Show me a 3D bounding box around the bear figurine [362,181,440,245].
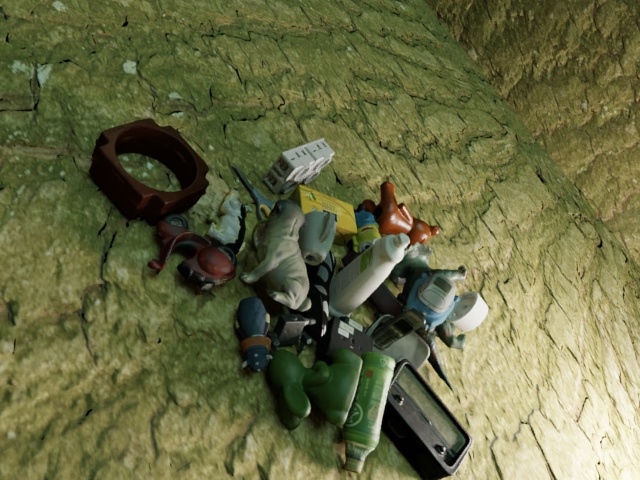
[{"bbox_3d":[0.231,-0.059,1.515,0.196,0.120,0.132,20,41,-30],"label":"bear figurine"}]

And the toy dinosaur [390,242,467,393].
[{"bbox_3d":[0.261,0.164,1.348,0.192,0.131,0.405,10,55,-3],"label":"toy dinosaur"}]

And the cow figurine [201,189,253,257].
[{"bbox_3d":[-0.191,-0.036,1.162,0.098,0.068,0.167,37,42,-18],"label":"cow figurine"}]

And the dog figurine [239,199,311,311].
[{"bbox_3d":[-0.057,0.030,1.102,0.172,0.190,0.121,34,-4,-15],"label":"dog figurine"}]

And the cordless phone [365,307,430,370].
[{"bbox_3d":[0.194,0.214,1.178,0.146,0.184,0.089,40,50,-4],"label":"cordless phone"}]

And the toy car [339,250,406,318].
[{"bbox_3d":[0.129,0.114,1.302,0.089,0.053,0.202,-39,81,-7],"label":"toy car"}]

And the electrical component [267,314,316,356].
[{"bbox_3d":[-0.059,0.191,1.079,0.102,0.078,0.045,12,26,-40],"label":"electrical component"}]

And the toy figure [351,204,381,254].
[{"bbox_3d":[0.123,-0.009,1.403,0.089,0.082,0.180,47,19,-49],"label":"toy figure"}]

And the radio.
[{"bbox_3d":[0.206,0.380,1.132,0.229,0.073,0.131,49,39,7],"label":"radio"}]

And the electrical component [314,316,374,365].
[{"bbox_3d":[0.054,0.228,1.149,0.115,0.058,0.134,35,40,-15],"label":"electrical component"}]

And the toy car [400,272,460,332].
[{"bbox_3d":[0.257,0.129,1.227,0.109,0.102,0.161,36,36,12],"label":"toy car"}]

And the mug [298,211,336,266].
[{"bbox_3d":[-0.002,-0.004,1.169,0.080,0.109,0.107,31,47,-24],"label":"mug"}]

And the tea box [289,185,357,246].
[{"bbox_3d":[0.005,-0.060,1.356,0.169,0.068,0.098,18,45,-30],"label":"tea box"}]

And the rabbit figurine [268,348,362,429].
[{"bbox_3d":[-0.025,0.278,1.019,0.170,0.121,0.159,21,48,0],"label":"rabbit figurine"}]

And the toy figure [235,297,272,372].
[{"bbox_3d":[-0.124,0.184,1.030,0.057,0.064,0.154,35,34,-49],"label":"toy figure"}]

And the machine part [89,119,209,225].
[{"bbox_3d":[-0.348,-0.142,1.106,0.201,0.087,0.201,47,40,4],"label":"machine part"}]

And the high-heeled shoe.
[{"bbox_3d":[0.004,0.118,1.203,0.145,0.086,0.249,21,50,-50],"label":"high-heeled shoe"}]

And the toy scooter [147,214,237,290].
[{"bbox_3d":[-0.255,0.037,1.037,0.184,0.075,0.135,37,39,-4],"label":"toy scooter"}]
